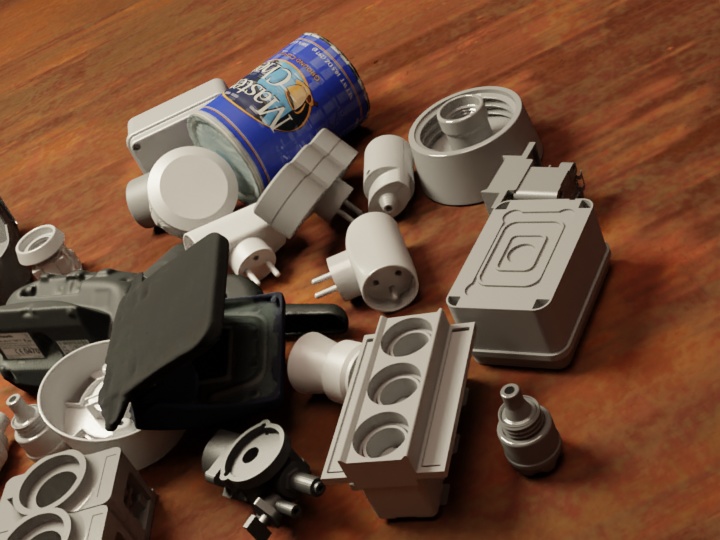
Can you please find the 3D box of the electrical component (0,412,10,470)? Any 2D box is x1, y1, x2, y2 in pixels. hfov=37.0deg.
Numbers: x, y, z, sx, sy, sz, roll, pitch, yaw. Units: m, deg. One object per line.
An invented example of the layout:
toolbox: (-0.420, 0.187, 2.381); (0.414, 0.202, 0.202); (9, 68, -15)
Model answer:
electrical component: (-0.295, 0.138, 0.840); (0.043, 0.043, 0.062); (-9, 38, 23)

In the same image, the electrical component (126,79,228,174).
electrical component: (-0.168, -0.130, 1.074); (0.113, 0.078, 0.057); (-25, 32, 2)

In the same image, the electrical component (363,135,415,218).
electrical component: (0.025, -0.075, 0.912); (0.043, 0.043, 0.081); (-16, 36, 14)

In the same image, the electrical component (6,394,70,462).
electrical component: (-0.248, 0.119, 0.819); (0.035, 0.061, 0.035); (-17, 36, 13)

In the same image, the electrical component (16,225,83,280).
electrical component: (-0.292, -0.009, 1.016); (0.048, 0.055, 0.066); (-28, 35, -2)

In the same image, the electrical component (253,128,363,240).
electrical component: (-0.030, -0.066, 0.919); (0.052, 0.074, 0.138); (-53, 1, 32)

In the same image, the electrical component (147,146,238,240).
electrical component: (-0.153, -0.067, 0.975); (0.080, 0.080, 0.051); (-41, -2, -20)

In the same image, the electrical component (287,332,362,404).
electrical component: (-0.016, 0.069, 0.751); (0.055, 0.045, 0.045); (9, 48, 39)

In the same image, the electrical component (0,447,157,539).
electrical component: (-0.194, 0.193, 0.689); (0.089, 0.061, 0.150); (-17, 36, 12)

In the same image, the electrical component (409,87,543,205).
electrical component: (0.093, -0.111, 0.900); (0.108, 0.060, 0.108); (-17, 36, 13)

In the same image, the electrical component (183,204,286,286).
electrical component: (-0.097, -0.015, 0.908); (0.077, 0.043, 0.079); (-26, 52, -22)

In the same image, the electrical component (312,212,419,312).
electrical component: (0.000, 0.000, 0.831); (0.079, 0.043, 0.077); (-23, 35, 5)

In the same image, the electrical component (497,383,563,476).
electrical component: (0.097, 0.092, 0.636); (0.035, 0.061, 0.035); (-17, 36, 13)

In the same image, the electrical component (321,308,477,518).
electrical component: (0.031, 0.091, 0.677); (0.079, 0.063, 0.121); (-8, 39, 24)

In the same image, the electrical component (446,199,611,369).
electrical component: (0.117, 0.009, 0.733); (0.078, 0.057, 0.113); (1, 43, 34)

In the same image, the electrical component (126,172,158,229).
electrical component: (-0.192, -0.070, 1.033); (0.047, 0.055, 0.055); (-17, 36, 19)

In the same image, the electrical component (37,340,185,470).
electrical component: (-0.177, 0.098, 0.793); (0.099, 0.064, 0.099); (-10, 45, 10)

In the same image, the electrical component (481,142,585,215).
electrical component: (0.134, -0.056, 0.821); (0.064, 0.042, 0.081); (6, 47, 32)
